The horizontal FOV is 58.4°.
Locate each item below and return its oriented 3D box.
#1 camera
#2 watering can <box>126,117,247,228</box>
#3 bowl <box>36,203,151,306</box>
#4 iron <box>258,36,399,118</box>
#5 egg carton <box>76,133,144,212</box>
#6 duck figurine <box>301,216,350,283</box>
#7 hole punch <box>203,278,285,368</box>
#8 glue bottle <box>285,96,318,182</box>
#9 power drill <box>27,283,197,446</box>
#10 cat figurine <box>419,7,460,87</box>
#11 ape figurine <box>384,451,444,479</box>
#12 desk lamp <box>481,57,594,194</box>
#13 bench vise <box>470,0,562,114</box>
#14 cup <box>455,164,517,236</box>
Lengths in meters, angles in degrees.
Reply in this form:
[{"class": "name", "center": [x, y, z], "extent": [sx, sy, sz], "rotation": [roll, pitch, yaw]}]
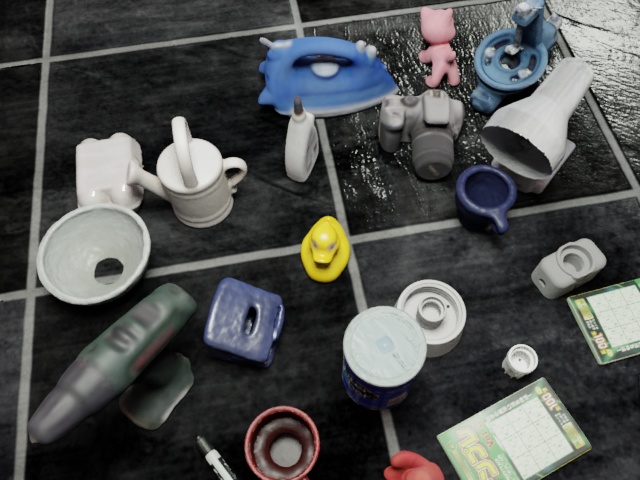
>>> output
[{"class": "camera", "center": [0.173, -0.178, 0.962], "extent": [0.143, 0.101, 0.137], "rotation": [2, 62, 2]}, {"class": "watering can", "center": [-0.203, -0.103, 0.874], "extent": [0.173, 0.194, 0.100], "rotation": [-29, 65, -14]}, {"class": "bowl", "center": [-0.332, 0.031, 0.872], "extent": [0.167, 0.075, 0.167], "rotation": [0, 62, 1]}, {"class": "iron", "center": [0.016, -0.304, 1.008], "extent": [0.258, 0.141, 0.118], "rotation": [-3, 62, -1]}, {"class": "egg carton", "center": [-0.346, -0.107, 0.948], "extent": [0.107, 0.069, 0.150], "rotation": [-12, 63, -6]}, {"class": "duck figurine", "center": [0.008, 0.003, 0.876], "extent": [0.077, 0.086, 0.104], "rotation": [6, 62, 4]}, {"class": "hole punch", "center": [-0.104, 0.116, 0.815], "extent": [0.101, 0.091, 0.109], "rotation": [9, 63, 6]}, {"class": "glue bottle", "center": [-0.030, -0.169, 0.919], "extent": [0.037, 0.173, 0.078], "rotation": [19, 64, 11]}, {"class": "power drill", "center": [-0.235, 0.170, 0.721], "extent": [0.075, 0.208, 0.230], "rotation": [29, 66, 16]}, {"class": "cat figurine", "center": [0.222, -0.365, 1.050], "extent": [0.067, 0.118, 0.127], "rotation": [-11, 62, -5]}, {"class": "ape figurine", "center": [0.121, 0.302, 0.713], "extent": [0.076, 0.092, 0.078], "rotation": [2, 62, 2]}, {"class": "desk lamp", "center": [0.336, -0.166, 0.890], "extent": [0.117, 0.214, 0.203], "rotation": [36, 68, 18]}, {"class": "bench vise", "center": [0.343, -0.348, 0.982], "extent": [0.121, 0.220, 0.208], "rotation": [24, 65, 13]}, {"class": "cup", "center": [0.256, -0.046, 0.894], "extent": [0.092, 0.095, 0.117], "rotation": [-15, 63, -7]}]
